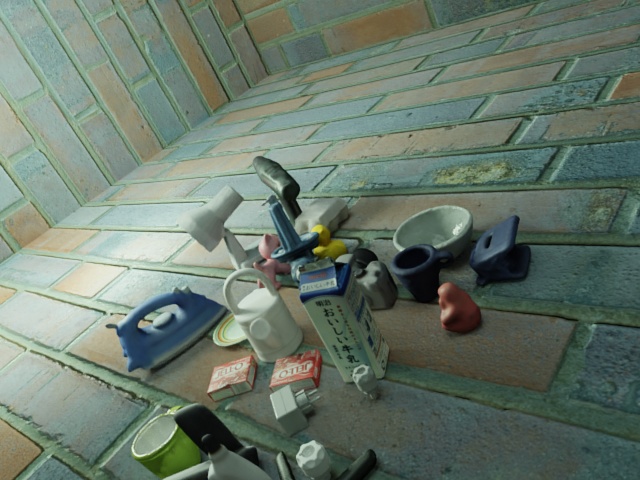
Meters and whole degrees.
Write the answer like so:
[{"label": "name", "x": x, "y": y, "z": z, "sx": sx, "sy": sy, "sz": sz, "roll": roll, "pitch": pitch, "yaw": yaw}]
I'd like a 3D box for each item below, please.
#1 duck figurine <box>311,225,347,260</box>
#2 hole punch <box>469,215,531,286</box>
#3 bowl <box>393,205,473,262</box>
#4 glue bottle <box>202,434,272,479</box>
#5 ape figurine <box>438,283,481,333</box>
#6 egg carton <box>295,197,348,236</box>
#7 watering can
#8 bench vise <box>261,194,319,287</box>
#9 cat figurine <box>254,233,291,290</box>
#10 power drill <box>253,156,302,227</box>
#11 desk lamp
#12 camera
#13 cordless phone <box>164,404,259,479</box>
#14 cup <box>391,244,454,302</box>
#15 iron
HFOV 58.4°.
[{"label": "duck figurine", "x": 0.013, "y": 0.005, "z": 1.369, "sx": 0.078, "sy": 0.086, "sz": 0.104, "roll": -37, "pitch": 28, "yaw": -20}, {"label": "hole punch", "x": 0.326, "y": 0.018, "z": 1.055, "sx": 0.100, "sy": 0.091, "sz": 0.109, "roll": -9, "pitch": 31, "yaw": 31}, {"label": "bowl", "x": 0.240, "y": 0.003, "z": 1.179, "sx": 0.167, "sy": 0.075, "sz": 0.167, "roll": -21, "pitch": 27, "yaw": 12}, {"label": "glue bottle", "x": -0.119, "y": 0.331, "z": 0.801, "sx": 0.078, "sy": 0.173, "sz": 0.037, "roll": -23, "pitch": 27, "yaw": 7}, {"label": "ape figurine", "x": 0.229, "y": 0.110, "z": 0.975, "sx": 0.078, "sy": 0.092, "sz": 0.075, "roll": -39, "pitch": 29, "yaw": -24}, {"label": "egg carton", "x": 0.004, "y": -0.056, "z": 1.504, "sx": 0.107, "sy": 0.069, "sz": 0.150, "roll": -1, "pitch": 36, "yaw": 41}, {"label": "watering can", "x": -0.114, "y": 0.141, "z": 1.116, "sx": 0.101, "sy": 0.194, "sz": 0.172, "roll": -36, "pitch": 28, "yaw": -18}, {"label": "bench vise", "x": -0.048, "y": 0.008, "z": 1.268, "sx": 0.121, "sy": 0.220, "sz": 0.206, "roll": -33, "pitch": 27, "yaw": -13}, {"label": "cat figurine", "x": -0.121, "y": 0.041, "z": 1.389, "sx": 0.067, "sy": 0.118, "sz": 0.128, "roll": -7, "pitch": 33, "yaw": 34}, {"label": "power drill", "x": -0.100, "y": -0.121, "z": 1.561, "sx": 0.076, "sy": 0.209, "sz": 0.229, "roll": -33, "pitch": 27, "yaw": -12}, {"label": "desk lamp", "x": -0.242, "y": -0.024, "z": 1.509, "sx": 0.203, "sy": 0.214, "sz": 0.117, "roll": -33, "pitch": 27, "yaw": -13}, {"label": "camera", "x": 0.084, "y": 0.069, "z": 1.172, "sx": 0.142, "sy": 0.101, "sz": 0.137, "roll": -9, "pitch": 31, "yaw": 31}, {"label": "cordless phone", "x": -0.189, "y": 0.322, "z": 0.866, "sx": 0.147, "sy": 0.185, "sz": 0.094, "roll": -24, "pitch": 27, "yaw": 5}, {"label": "cup", "x": 0.203, "y": 0.066, "z": 1.076, "sx": 0.117, "sy": 0.095, "sz": 0.092, "roll": -13, "pitch": 30, "yaw": 25}, {"label": "iron", "x": -0.354, "y": 0.182, "z": 1.320, "sx": 0.258, "sy": 0.142, "sz": 0.118, "roll": -34, "pitch": 27, "yaw": -15}]
